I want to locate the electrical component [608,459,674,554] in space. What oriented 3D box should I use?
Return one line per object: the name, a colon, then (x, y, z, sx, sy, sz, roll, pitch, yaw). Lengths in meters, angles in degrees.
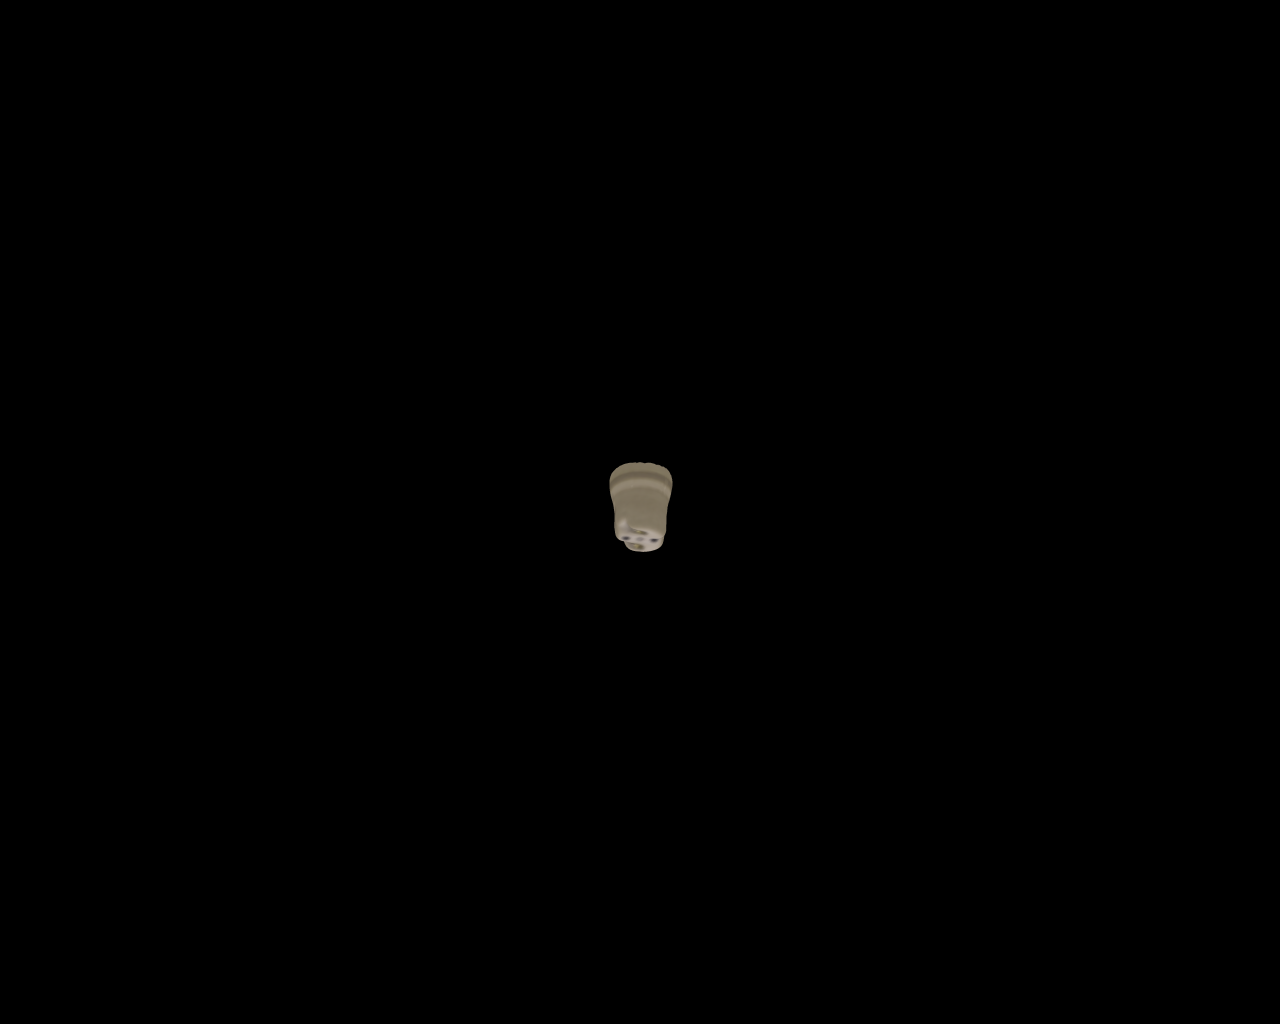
electrical component: (0.001, -0.003, 0.650, 0.040, 0.046, 0.040, 0, -29, 0)
